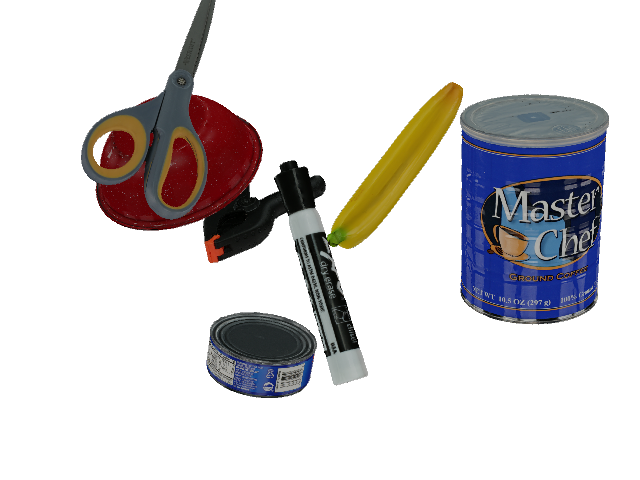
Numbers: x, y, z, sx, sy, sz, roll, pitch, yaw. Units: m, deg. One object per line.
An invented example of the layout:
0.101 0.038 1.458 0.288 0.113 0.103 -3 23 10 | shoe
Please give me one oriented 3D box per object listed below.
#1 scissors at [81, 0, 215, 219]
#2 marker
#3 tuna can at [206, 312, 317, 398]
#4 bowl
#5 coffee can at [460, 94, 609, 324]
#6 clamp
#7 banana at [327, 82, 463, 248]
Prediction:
-0.120 -0.108 0.766 0.096 0.202 0.016 6 -27 -19 | scissors
-0.001 0.016 0.563 0.020 0.121 0.020 -16 -9 -3 | marker
-0.047 0.091 0.850 0.086 0.034 0.086 8 21 -3 | tuna can
-0.137 -0.084 0.968 0.162 0.162 0.055 0 -43 19 | bowl
0.153 -0.025 0.777 0.103 0.140 0.103 -3 24 1 | coffee can
-0.070 -0.033 1.211 0.120 0.039 0.171 -2 36 25 | clamp
0.068 -0.060 0.978 0.037 0.197 0.070 38 -16 -5 | banana
